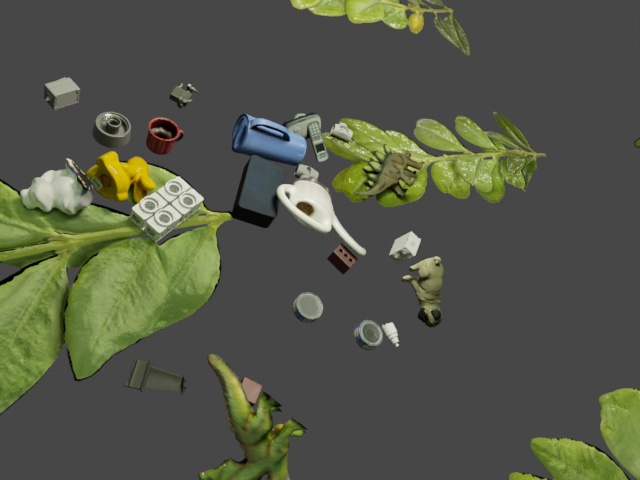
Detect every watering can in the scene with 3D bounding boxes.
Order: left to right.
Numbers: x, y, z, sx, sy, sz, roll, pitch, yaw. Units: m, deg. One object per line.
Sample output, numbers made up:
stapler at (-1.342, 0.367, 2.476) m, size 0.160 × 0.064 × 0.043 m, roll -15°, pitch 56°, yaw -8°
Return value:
watering can at (0.005, -0.084, 1.678) m, size 0.345 × 0.102 × 0.229 m, roll 33°, pitch 27°, yaw -17°

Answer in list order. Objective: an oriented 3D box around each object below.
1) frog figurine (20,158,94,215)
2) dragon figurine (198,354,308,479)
frog figurine at (-0.686, -0.121, 1.354) m, size 0.160 × 0.122 × 0.137 m, roll -36°, pitch 89°, yaw -6°
dragon figurine at (-0.170, 0.472, 1.170) m, size 0.408 × 0.121 × 0.246 m, roll 43°, pitch 71°, yaw -11°
